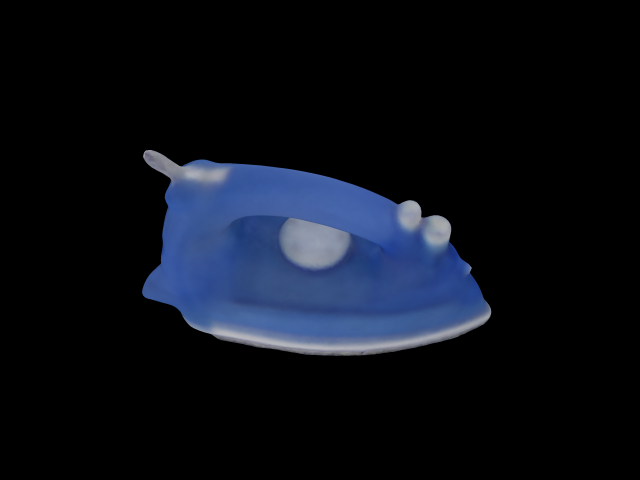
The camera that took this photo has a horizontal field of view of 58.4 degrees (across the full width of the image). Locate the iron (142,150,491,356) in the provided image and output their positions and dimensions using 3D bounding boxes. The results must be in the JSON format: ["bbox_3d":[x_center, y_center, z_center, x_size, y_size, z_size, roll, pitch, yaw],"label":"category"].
[{"bbox_3d":[0.004,0.001,0.400,0.258,0.141,0.118,8,56,5],"label":"iron"}]
